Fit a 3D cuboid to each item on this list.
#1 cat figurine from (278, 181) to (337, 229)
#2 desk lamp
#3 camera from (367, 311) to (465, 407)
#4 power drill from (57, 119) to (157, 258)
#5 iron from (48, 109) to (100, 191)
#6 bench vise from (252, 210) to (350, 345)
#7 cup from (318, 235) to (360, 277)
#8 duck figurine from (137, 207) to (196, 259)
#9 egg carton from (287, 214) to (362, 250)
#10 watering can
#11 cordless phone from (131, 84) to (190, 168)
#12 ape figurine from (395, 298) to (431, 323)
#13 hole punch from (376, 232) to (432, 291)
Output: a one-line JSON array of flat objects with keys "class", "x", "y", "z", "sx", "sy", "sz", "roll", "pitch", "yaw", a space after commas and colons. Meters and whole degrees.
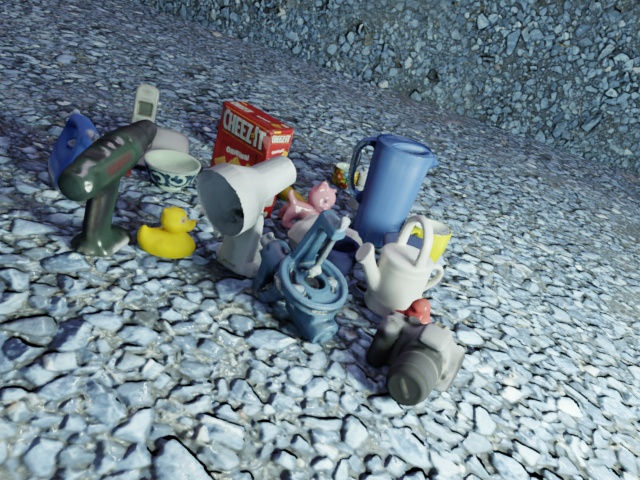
[{"class": "cat figurine", "x": -0.020, "y": -0.084, "z": 1.279, "sx": 0.128, "sy": 0.118, "sz": 0.067, "roll": 4, "pitch": 29, "yaw": -26}, {"class": "desk lamp", "x": -0.126, "y": -0.047, "z": 1.030, "sx": 0.117, "sy": 0.213, "sz": 0.204, "roll": 32, "pitch": 29, "yaw": 27}, {"class": "camera", "x": 0.141, "y": 0.181, "z": 0.884, "sx": 0.143, "sy": 0.101, "sz": 0.137, "roll": 27, "pitch": 27, "yaw": 18}, {"class": "power drill", "x": -0.355, "y": -0.087, "z": 0.969, "sx": 0.075, "sy": 0.208, "sz": 0.230, "roll": 20, "pitch": 26, "yaw": 4}, {"class": "iron", "x": -0.490, "y": -0.194, "z": 1.169, "sx": 0.119, "sy": 0.141, "sz": 0.257, "roll": -3, "pitch": 33, "yaw": -37}, {"class": "bench vise", "x": -0.034, "y": 0.033, "z": 0.925, "sx": 0.206, "sy": 0.220, "sz": 0.122, "roll": 30, "pitch": 28, "yaw": 23}, {"class": "cup", "x": 0.014, "y": 0.037, "z": 1.090, "sx": 0.092, "sy": 0.095, "sz": 0.117, "roll": -11, "pitch": 38, "yaw": -44}, {"class": "duck figurine", "x": -0.272, "y": -0.020, "z": 1.030, "sx": 0.105, "sy": 0.086, "sz": 0.077, "roll": 8, "pitch": 28, "yaw": -20}, {"class": "egg carton", "x": 0.011, "y": 0.004, "z": 1.181, "sx": 0.150, "sy": 0.069, "sz": 0.107, "roll": 26, "pitch": 27, "yaw": 15}, {"class": "watering can", "x": 0.150, "y": 0.045, "z": 1.047, "sx": 0.173, "sy": 0.194, "sz": 0.100, "roll": -6, "pitch": 35, "yaw": -39}, {"class": "cordless phone", "x": -0.368, "y": -0.255, "z": 1.315, "sx": 0.148, "sy": 0.185, "sz": 0.094, "roll": 8, "pitch": 28, "yaw": -20}, {"class": "ape figurine", "x": 0.161, "y": 0.139, "z": 0.987, "sx": 0.076, "sy": 0.092, "sz": 0.077, "roll": 0, "pitch": 31, "yaw": -32}, {"class": "hole punch", "x": 0.176, "y": 0.045, "z": 1.182, "sx": 0.109, "sy": 0.091, "sz": 0.101, "roll": 11, "pitch": 27, "yaw": -14}]
